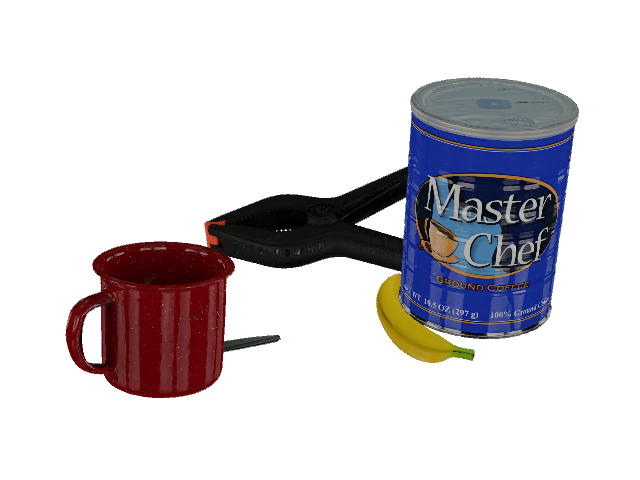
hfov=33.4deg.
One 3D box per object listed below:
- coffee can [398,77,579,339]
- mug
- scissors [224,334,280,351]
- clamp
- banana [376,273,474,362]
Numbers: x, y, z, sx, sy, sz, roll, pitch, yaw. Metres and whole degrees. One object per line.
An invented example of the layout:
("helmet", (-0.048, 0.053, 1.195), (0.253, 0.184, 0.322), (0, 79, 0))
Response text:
("coffee can", (0.105, -0.023, 0.686), (0.103, 0.140, 0.103), (1, 25, -1))
("mug", (-0.114, 0.055, 0.707), (0.117, 0.081, 0.093), (-13, 24, -42))
("scissors", (-0.128, 0.130, 1.171), (0.201, 0.016, 0.096), (1, 26, -19))
("clamp", (0.007, -0.017, 0.927), (0.210, 0.036, 0.164), (-1, 31, 5))
("banana", (0.101, 0.091, 1.216), (0.069, 0.037, 0.198), (6, 24, -24))
